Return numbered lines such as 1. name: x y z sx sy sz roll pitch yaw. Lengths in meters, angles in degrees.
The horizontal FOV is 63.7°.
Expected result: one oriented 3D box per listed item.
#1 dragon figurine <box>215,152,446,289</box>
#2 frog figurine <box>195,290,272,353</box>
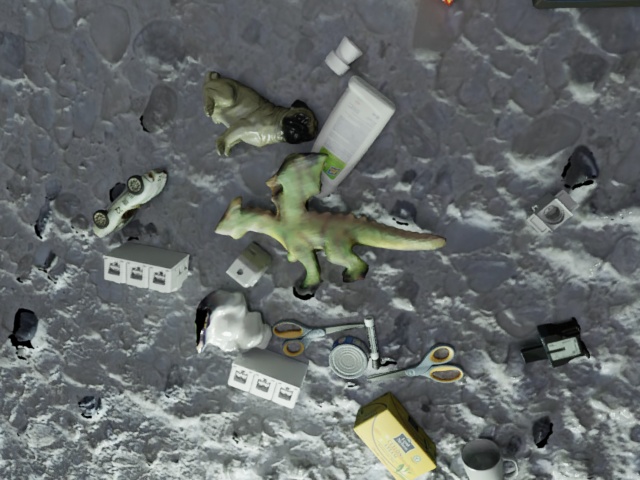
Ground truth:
1. dragon figurine: 0.003 -0.048 0.946 0.409 0.125 0.238 -13 117 16
2. frog figurine: -0.182 0.175 1.103 0.159 0.124 0.136 4 103 -28
